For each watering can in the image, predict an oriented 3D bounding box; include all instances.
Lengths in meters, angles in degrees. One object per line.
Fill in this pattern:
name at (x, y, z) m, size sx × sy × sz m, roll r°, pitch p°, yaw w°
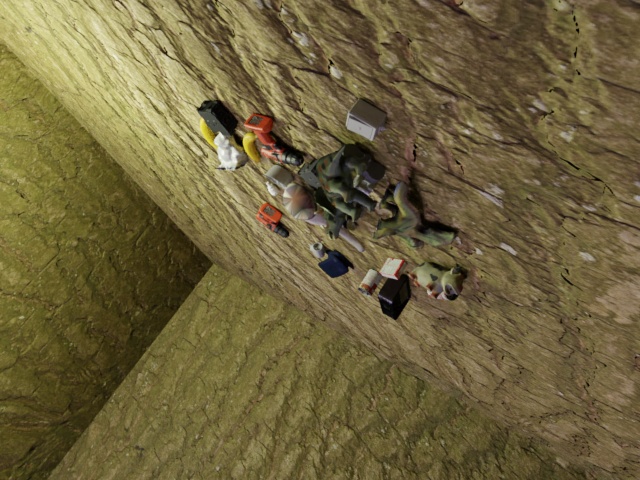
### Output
watering can at (0.005, -0.089, 1.769) m, size 0.353 × 0.103 × 0.223 m, roll 47°, pitch -162°, yaw 30°

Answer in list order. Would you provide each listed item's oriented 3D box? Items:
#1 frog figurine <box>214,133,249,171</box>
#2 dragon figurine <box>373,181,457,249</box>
frog figurine at (-0.335, -0.344, 1.916) m, size 0.138 × 0.123 × 0.157 m, roll 21°, pitch 122°, yaw 56°
dragon figurine at (0.291, -0.053, 1.531) m, size 0.243 × 0.124 × 0.405 m, roll 18°, pitch 164°, yaw -1°
